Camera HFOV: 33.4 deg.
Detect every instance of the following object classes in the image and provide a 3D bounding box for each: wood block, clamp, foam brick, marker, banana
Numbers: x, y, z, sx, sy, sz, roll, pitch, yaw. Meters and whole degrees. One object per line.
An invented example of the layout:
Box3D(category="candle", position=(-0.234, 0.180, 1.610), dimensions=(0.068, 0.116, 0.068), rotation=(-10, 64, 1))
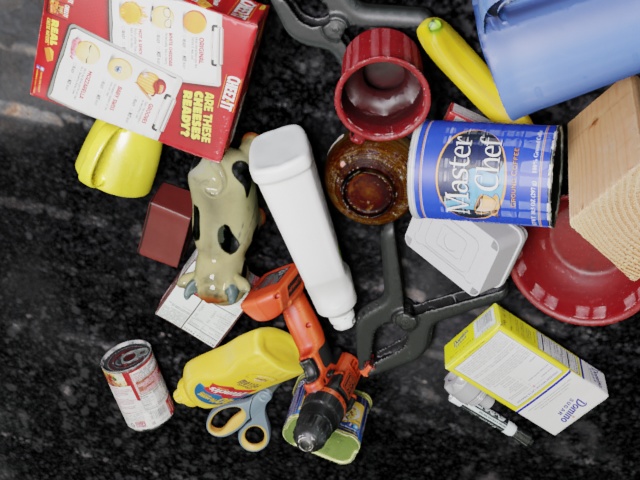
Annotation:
Box3D(category="wood block", position=(0.299, -0.067, 1.020), dimensions=(0.090, 0.206, 0.091), rotation=(40, 121, -13))
Box3D(category="clamp", position=(0.095, 0.078, 1.258), dimensions=(0.164, 0.036, 0.210), rotation=(35, 120, -11))
Box3D(category="foam brick", position=(-0.176, -0.018, 1.253), dimensions=(0.051, 0.053, 0.078), rotation=(20, 125, 0))
Box3D(category="marker", position=(0.215, 0.222, 1.332), dimensions=(0.121, 0.020, 0.020), rotation=(32, 123, -8))
Box3D(category="clamp", position=(0.018, -0.213, 1.096), dimensions=(0.171, 0.039, 0.120), rotation=(23, 119, -5))
Box3D(category="banana", position=(0.153, -0.164, 1.074), dimensions=(0.037, 0.069, 0.197), rotation=(-39, 126, 18))

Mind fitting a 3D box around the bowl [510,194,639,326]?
Box3D(category="bowl", position=(0.287, 0.012, 1.152), dimensions=(0.162, 0.055, 0.162), rotation=(12, 123, 19))

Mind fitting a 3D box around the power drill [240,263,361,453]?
Box3D(category="power drill", position=(-0.022, 0.133, 1.245), dimensions=(0.057, 0.184, 0.187), rotation=(-20, 106, 22))

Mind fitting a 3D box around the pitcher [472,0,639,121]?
Box3D(category="pitcher", position=(0.266, -0.212, 0.981), dimensions=(0.243, 0.149, 0.145), rotation=(-17, 109, 18))

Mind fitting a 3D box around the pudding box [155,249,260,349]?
Box3D(category="pudding box", position=(-0.137, 0.070, 1.307), dimensions=(0.090, 0.039, 0.114), rotation=(32, 126, -10))

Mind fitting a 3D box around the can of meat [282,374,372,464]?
Box3D(category="can of meat", position=(0.009, 0.225, 1.342), dimensions=(0.102, 0.084, 0.057), rotation=(22, 124, -1))

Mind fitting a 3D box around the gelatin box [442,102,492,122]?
Box3D(category="gelatin box", position=(0.164, -0.095, 1.140), dimensions=(0.089, 0.030, 0.073), rotation=(24, 122, -2))

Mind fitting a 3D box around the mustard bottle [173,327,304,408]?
Box3D(category="mustard bottle", position=(-0.114, 0.168, 1.338), dimensions=(0.192, 0.058, 0.096), rotation=(-27, 146, 34))

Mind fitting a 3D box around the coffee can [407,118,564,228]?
Box3D(category="coffee can", position=(0.167, -0.067, 1.067), dimensions=(0.140, 0.102, 0.103), rotation=(5, 122, 18))

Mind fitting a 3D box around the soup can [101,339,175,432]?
Box3D(category="soup can", position=(-0.235, 0.190, 1.386), dimensions=(0.069, 0.068, 0.102), rotation=(-7, 120, 17))

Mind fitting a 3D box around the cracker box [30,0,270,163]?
Box3D(category="cracker box", position=(-0.175, -0.194, 1.090), dimensions=(0.213, 0.072, 0.164), rotation=(19, 125, 0))

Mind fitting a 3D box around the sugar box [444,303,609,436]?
Box3D(category="sugar box", position=(0.242, 0.154, 1.255), dimensions=(0.176, 0.048, 0.093), rotation=(32, 124, -21))

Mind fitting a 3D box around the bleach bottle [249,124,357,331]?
Box3D(category="bleach bottle", position=(-0.008, 0.001, 1.193), dimensions=(0.068, 0.102, 0.251), rotation=(-17, 120, 5))

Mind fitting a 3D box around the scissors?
Box3D(category="scissors", position=(-0.064, 0.217, 1.395), dimensions=(0.202, 0.016, 0.096), rotation=(-33, 111, 28))

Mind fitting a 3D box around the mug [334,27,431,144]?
Box3D(category="mug", position=(0.058, -0.149, 1.065), dimensions=(0.093, 0.081, 0.117), rotation=(17, 126, -9))
